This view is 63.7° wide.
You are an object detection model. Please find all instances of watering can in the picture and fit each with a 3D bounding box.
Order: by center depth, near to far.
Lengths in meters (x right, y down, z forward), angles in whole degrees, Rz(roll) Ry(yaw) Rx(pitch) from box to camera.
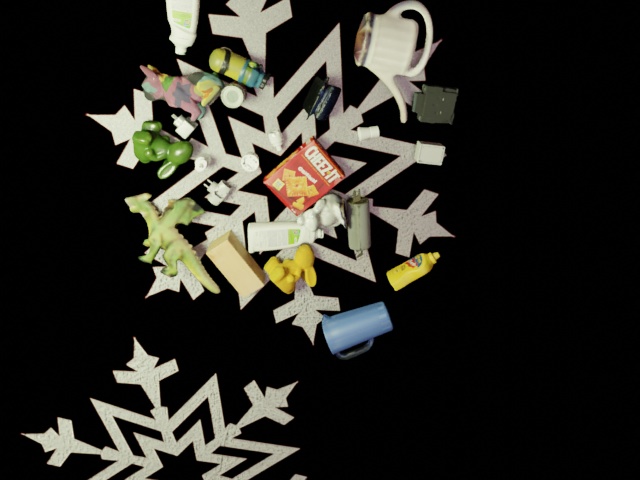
[{"bbox_3d":[0.207,-0.531,1.524,0.224,0.342,0.106,9,20,-5],"label":"watering can"}]

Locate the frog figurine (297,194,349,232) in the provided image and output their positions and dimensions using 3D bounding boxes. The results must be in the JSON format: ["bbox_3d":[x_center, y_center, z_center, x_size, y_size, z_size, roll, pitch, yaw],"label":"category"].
[{"bbox_3d":[0.005,-0.085,1.685,0.159,0.124,0.135,-7,-18,8],"label":"frog figurine"}]

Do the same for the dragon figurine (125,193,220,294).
[{"bbox_3d":[-0.457,-0.018,1.670,0.411,0.240,0.123,28,14,4],"label":"dragon figurine"}]
